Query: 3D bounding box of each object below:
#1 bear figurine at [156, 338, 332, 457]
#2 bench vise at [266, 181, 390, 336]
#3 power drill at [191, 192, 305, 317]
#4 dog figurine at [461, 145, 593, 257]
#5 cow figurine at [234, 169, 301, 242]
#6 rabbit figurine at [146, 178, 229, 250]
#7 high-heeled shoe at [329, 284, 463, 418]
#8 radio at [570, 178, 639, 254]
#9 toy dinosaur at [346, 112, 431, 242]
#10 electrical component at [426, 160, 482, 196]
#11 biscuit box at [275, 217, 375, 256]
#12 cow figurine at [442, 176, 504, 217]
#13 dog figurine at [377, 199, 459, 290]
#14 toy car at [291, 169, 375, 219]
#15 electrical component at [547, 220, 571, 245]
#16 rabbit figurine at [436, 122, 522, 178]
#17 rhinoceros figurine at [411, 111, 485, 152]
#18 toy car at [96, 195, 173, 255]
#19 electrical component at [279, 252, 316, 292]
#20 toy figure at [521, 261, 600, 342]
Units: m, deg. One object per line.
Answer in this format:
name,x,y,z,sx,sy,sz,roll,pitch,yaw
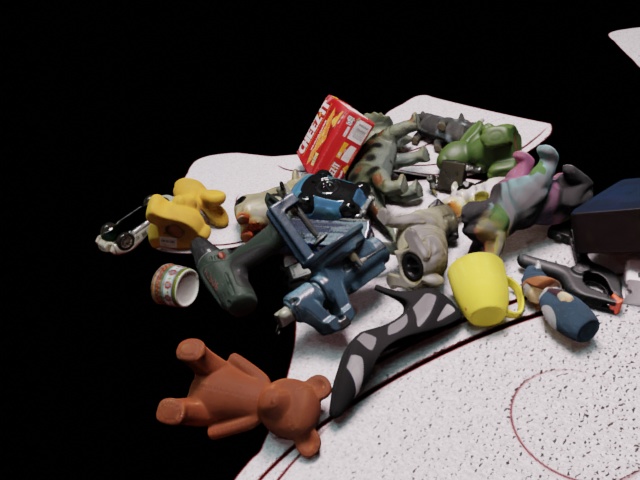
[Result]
bear figurine,-0.093,0.213,0.716,0.196,0.131,0.120,4,65,26
bench vise,-0.013,0.024,0.851,0.224,0.129,0.240,-34,86,-13
power drill,-0.140,0.012,0.973,0.207,0.085,0.232,-39,45,5
dog figurine,0.348,-0.042,0.931,0.219,0.191,0.108,-57,16,-3
cow figurine,-0.086,-0.078,1.133,0.195,0.085,0.127,-16,43,-5
rabbit figurine,-0.277,-0.073,1.135,0.162,0.121,0.173,-1,41,0
high-heeled shoe,0.114,0.167,0.782,0.145,0.086,0.249,24,59,5
radio,0.514,-0.045,0.861,0.229,0.073,0.131,-24,15,-38
toy dinosaur,0.122,-0.147,1.146,0.192,0.131,0.405,-9,41,34
electrical component,0.274,-0.125,1.112,0.102,0.078,0.045,22,23,29
biscuit box,-0.002,-0.003,1.013,0.203,0.059,0.063,4,63,20
cow figurine,0.312,-0.086,1.045,0.167,0.068,0.098,-6,31,2
dog figurine,0.199,0.007,0.927,0.190,0.121,0.172,-11,57,-33
toy car,0.025,-0.065,1.057,0.162,0.102,0.109,15,48,18
electrical component,0.439,-0.019,0.961,0.063,0.021,0.094,-35,43,-28
rabbit figurine,0.336,-0.197,1.152,0.170,0.121,0.159,-7,31,31
rhinoceros figurine,0.306,-0.259,1.281,0.191,0.073,0.112,21,37,38
toy car,-0.395,-0.035,1.178,0.074,0.056,0.202,25,50,31
electrical component,-0.007,0.059,0.954,0.119,0.047,0.075,-20,38,-12
toy figure,0.349,0.088,0.805,0.058,0.064,0.155,2,28,-20
